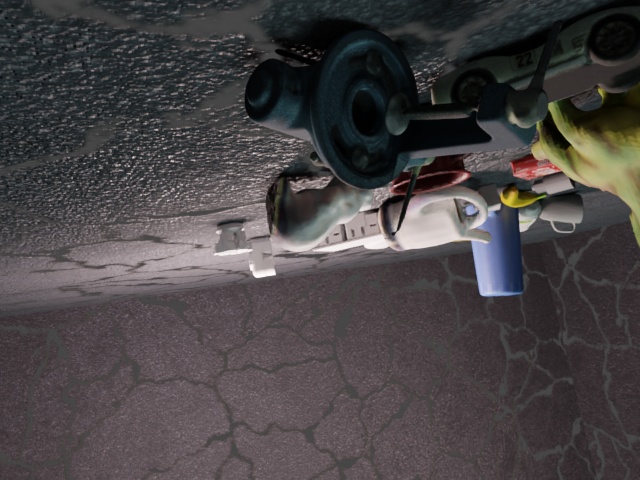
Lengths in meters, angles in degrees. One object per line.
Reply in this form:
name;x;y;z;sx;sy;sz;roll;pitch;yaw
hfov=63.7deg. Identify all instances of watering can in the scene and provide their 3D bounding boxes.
watering can;0.257;-0.031;1.121;0.223;0.106;0.343;-13;156;22

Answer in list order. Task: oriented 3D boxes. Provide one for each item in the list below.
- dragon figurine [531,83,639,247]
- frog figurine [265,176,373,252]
dragon figurine;0.328;-0.064;0.578;0.122;0.245;0.407;-16;169;10
frog figurine;0.002;-0.040;0.796;0.159;0.125;0.134;5;148;-15
